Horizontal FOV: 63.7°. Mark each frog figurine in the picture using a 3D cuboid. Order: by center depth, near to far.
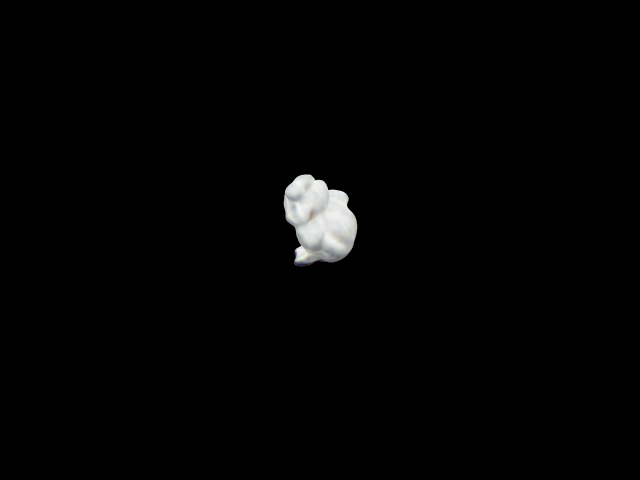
[{"bbox_3d":[0.003,-0.043,0.850,0.123,0.155,0.140,22,46,23],"label":"frog figurine"}]
